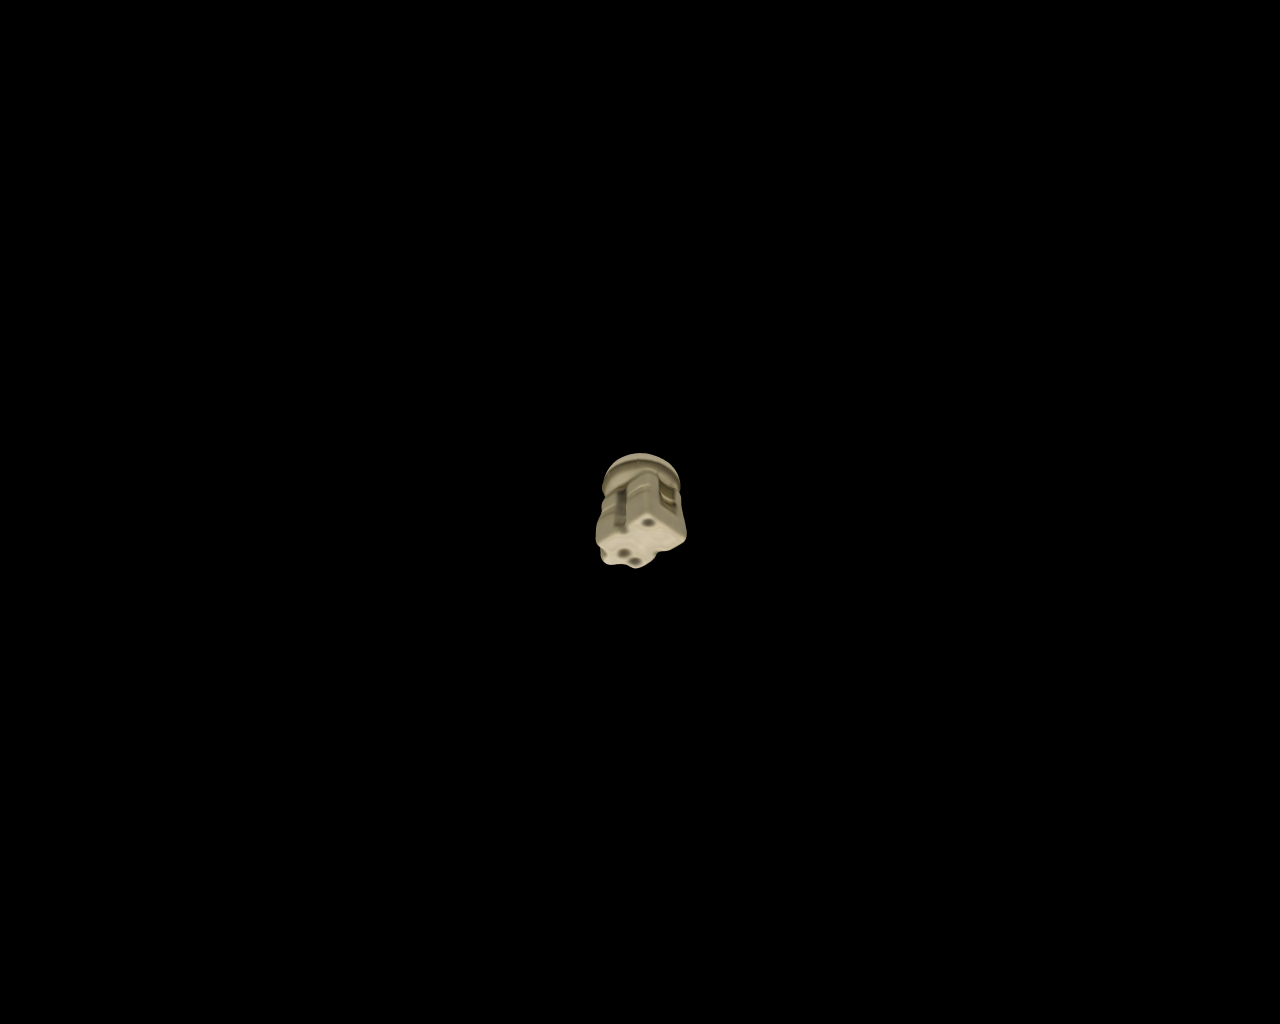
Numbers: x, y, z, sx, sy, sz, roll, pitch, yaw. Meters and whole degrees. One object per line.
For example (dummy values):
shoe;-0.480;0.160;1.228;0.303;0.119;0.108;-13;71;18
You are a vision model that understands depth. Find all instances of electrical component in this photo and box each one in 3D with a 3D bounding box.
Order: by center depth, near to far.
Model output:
electrical component;0.001;-0.003;0.650;0.066;0.055;0.048;-31;-50;30
